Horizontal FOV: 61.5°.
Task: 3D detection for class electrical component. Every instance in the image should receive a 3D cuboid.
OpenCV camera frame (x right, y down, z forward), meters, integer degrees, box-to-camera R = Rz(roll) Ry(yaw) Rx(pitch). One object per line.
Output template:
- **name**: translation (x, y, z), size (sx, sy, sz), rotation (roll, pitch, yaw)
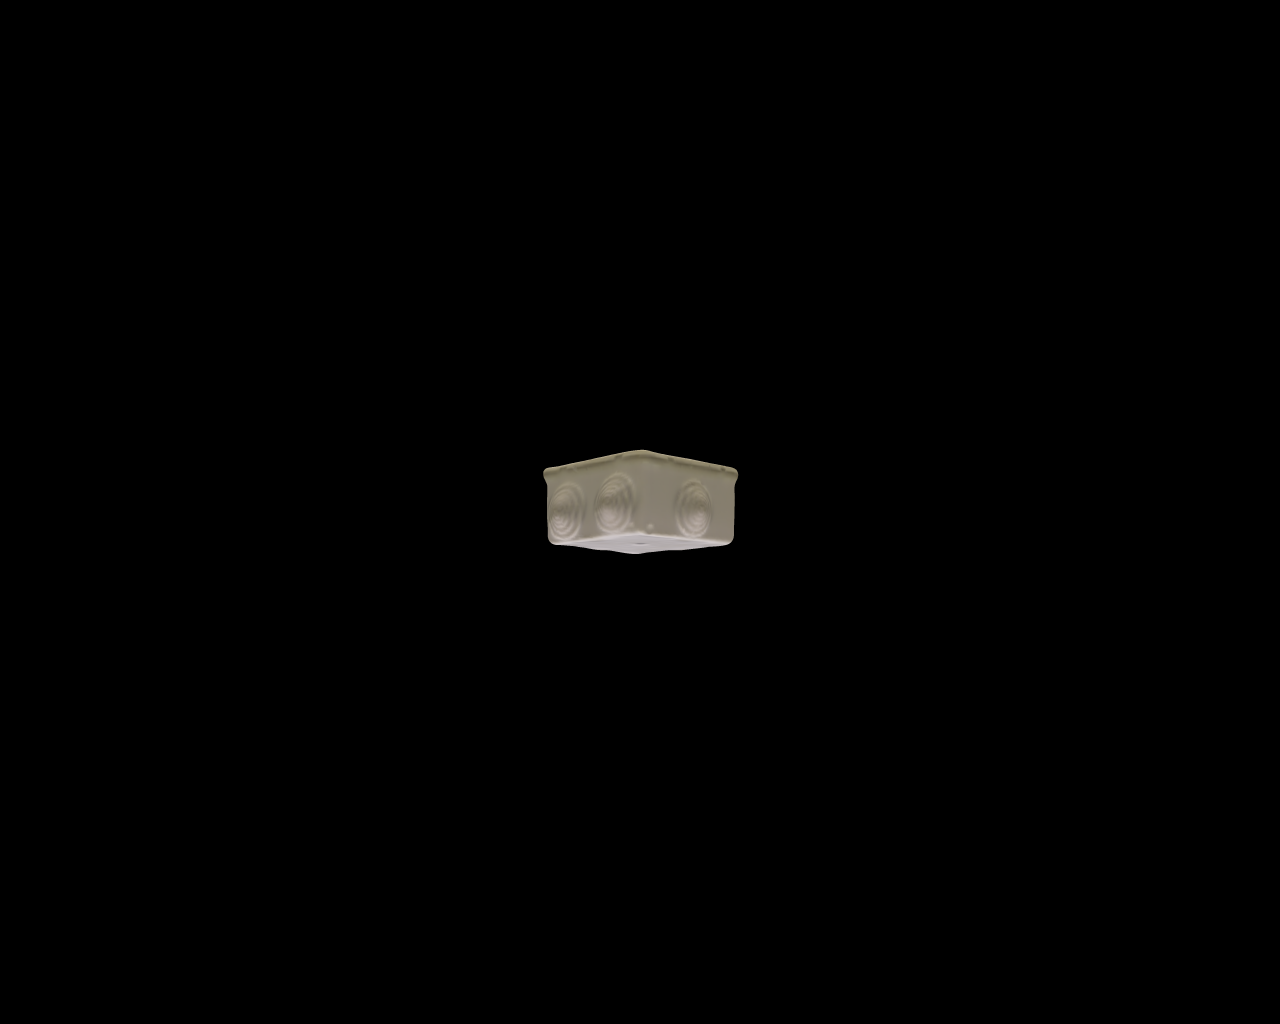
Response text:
- **electrical component**: translation (0.001, -0.003, 0.650), size (0.099, 0.048, 0.100), rotation (-8, -11, 43)
